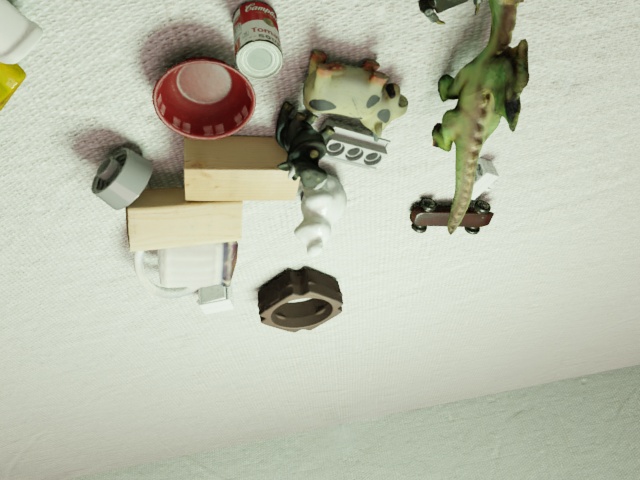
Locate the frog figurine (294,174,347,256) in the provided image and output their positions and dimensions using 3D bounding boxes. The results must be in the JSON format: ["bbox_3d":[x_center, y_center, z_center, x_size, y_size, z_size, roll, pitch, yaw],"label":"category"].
[{"bbox_3d":[0.003,-0.053,1.052,0.123,0.163,0.134,-7,144,-7],"label":"frog figurine"}]

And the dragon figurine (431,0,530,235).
[{"bbox_3d":[0.255,-0.203,0.802,0.122,0.409,0.243,4,-177,3],"label":"dragon figurine"}]

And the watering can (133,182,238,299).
[{"bbox_3d":[-0.289,0.011,1.117,0.224,0.106,0.339,-1,133,-16],"label":"watering can"}]
